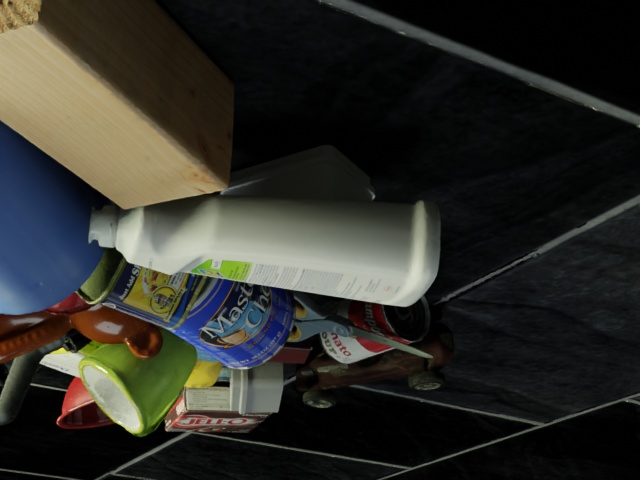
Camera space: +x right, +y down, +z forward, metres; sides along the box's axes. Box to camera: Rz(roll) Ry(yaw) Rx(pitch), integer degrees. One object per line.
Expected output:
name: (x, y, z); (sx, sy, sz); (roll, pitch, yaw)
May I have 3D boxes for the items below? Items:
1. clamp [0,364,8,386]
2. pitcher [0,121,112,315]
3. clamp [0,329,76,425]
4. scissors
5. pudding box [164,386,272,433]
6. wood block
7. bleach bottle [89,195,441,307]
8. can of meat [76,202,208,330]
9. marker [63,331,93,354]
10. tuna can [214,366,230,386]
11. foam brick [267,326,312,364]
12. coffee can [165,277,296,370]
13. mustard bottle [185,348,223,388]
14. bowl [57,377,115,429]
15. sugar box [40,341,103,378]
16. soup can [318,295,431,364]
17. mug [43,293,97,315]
clamp: (-0.381, 0.126, 1.245); (0.165, 0.036, 0.209); (-14, 153, 24)
pitcher: (-0.244, -0.060, 0.761); (0.145, 0.149, 0.243); (10, 155, 17)
clamp: (-0.300, 0.087, 1.070); (0.120, 0.171, 0.039); (35, 163, 15)
scissors: (0.013, 0.095, 1.076); (0.202, 0.016, 0.096); (27, 142, 9)
pudding box: (-0.126, 0.209, 1.313); (0.113, 0.039, 0.090); (3, 156, -23)
wood block: (-0.144, -0.108, 0.679); (0.091, 0.090, 0.205); (-10, 153, 23)
bleach bottle: (-0.044, 0.000, 0.794); (0.250, 0.068, 0.103); (7, 159, -8)
can of meat: (-0.138, 0.015, 0.871); (0.083, 0.102, 0.058); (27, -179, -40)
marker: (-0.207, 0.079, 1.072); (0.120, 0.020, 0.020); (-33, 179, -38)
tuna can: (-0.115, 0.173, 1.335); (0.086, 0.034, 0.086); (1, 155, 0)
foam brick: (-0.049, 0.100, 1.157); (0.078, 0.053, 0.051); (4, 154, -8)
coffee can: (-0.099, 0.050, 0.989); (0.103, 0.103, 0.140); (-11, 150, 25)
mustard bottle: (-0.141, 0.101, 1.153); (0.096, 0.058, 0.192); (23, 152, -3)
bowl: (-0.245, 0.180, 1.303); (0.162, 0.055, 0.162); (-15, 161, -5)
sugar box: (-0.257, 0.118, 1.167); (0.093, 0.048, 0.177); (27, 161, -32)
soup can: (0.054, 0.084, 1.100); (0.068, 0.068, 0.102); (21, 149, -35)
mug: (-0.226, 0.001, 0.921); (0.117, 0.093, 0.082); (39, 149, -1)
